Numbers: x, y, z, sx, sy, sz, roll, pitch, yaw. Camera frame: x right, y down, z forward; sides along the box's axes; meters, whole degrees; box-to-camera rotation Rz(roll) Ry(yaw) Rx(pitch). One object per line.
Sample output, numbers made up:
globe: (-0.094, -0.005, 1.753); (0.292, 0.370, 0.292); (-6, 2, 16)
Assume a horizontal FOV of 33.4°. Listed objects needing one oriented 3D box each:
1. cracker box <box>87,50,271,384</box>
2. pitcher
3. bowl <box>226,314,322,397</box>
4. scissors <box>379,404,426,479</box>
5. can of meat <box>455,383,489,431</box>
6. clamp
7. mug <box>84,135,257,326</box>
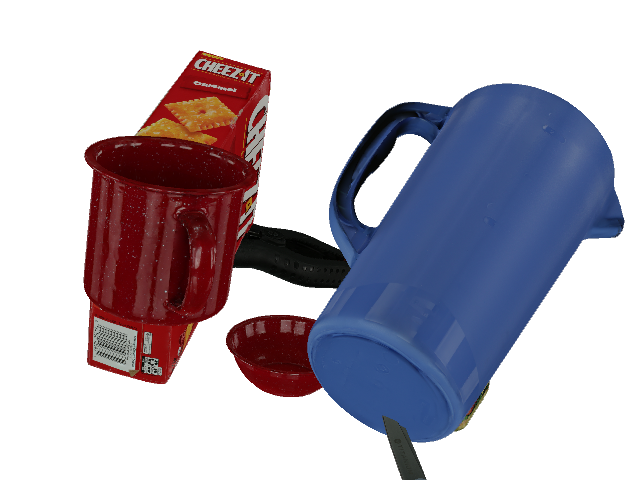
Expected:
cracker box: (-0.103, -0.021, 0.815); (0.072, 0.164, 0.213); (16, 38, 6)
pitcher: (0.085, 0.008, 0.718); (0.149, 0.145, 0.242); (-4, 37, 43)
bowl: (-0.041, 0.154, 1.362); (0.162, 0.055, 0.162); (5, 22, -2)
scissors: (0.077, 0.154, 0.604); (0.096, 0.016, 0.201); (7, 32, 1)
can of meat: (0.126, 0.120, 1.012); (0.058, 0.084, 0.101); (11, 28, 25)
clamp: (-0.057, 0.011, 1.058); (0.210, 0.036, 0.164); (18, 20, -7)
mug: (-0.081, -0.001, 0.578); (0.093, 0.081, 0.117); (-1, 23, -28)
